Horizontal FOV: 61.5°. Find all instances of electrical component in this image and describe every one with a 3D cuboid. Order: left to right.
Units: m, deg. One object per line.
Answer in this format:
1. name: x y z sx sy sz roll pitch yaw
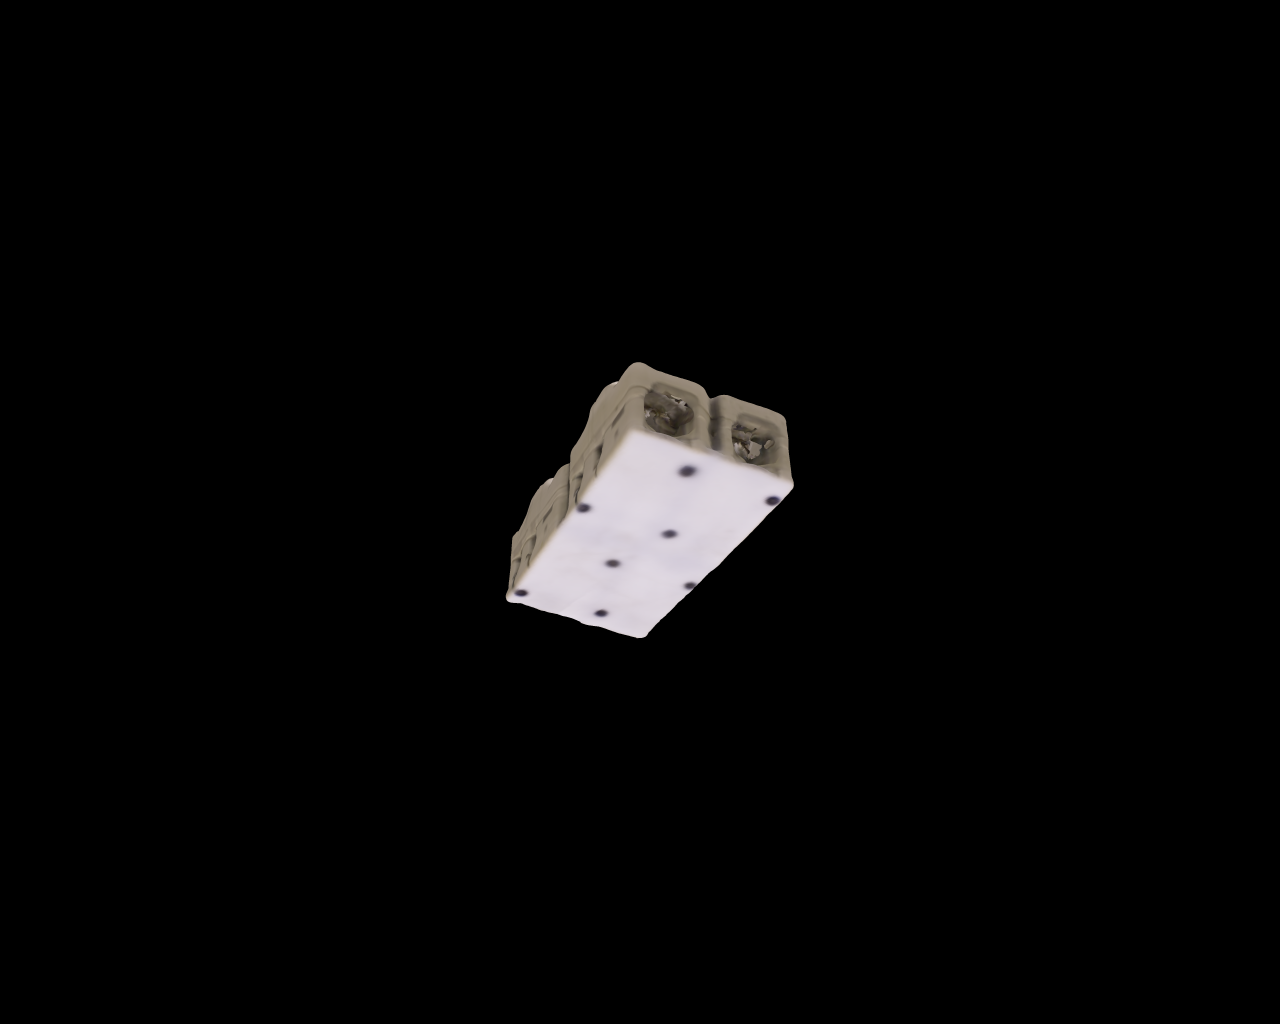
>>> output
1. electrical component: 0.001 -0.003 0.650 0.105 0.060 0.186 17 -41 -21
